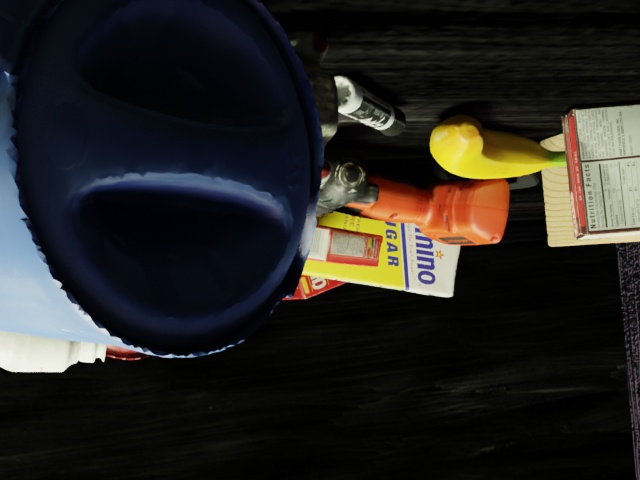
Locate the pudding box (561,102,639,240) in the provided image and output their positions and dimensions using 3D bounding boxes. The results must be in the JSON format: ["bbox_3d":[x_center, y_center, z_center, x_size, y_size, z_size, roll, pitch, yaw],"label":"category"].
[{"bbox_3d":[0.229,-0.050,0.739,0.113,0.090,0.039,-5,176,1],"label":"pudding box"}]

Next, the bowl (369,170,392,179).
[{"bbox_3d":[0.045,-0.037,1.065,0.162,0.055,0.162,-4,177,0],"label":"bowl"}]

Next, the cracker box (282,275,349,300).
[{"bbox_3d":[0.025,0.005,1.237,0.213,0.072,0.164,-20,-175,-27],"label":"cracker box"}]

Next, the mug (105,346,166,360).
[{"bbox_3d":[-0.157,0.050,0.915,0.117,0.082,0.093,41,-155,18],"label":"mug"}]

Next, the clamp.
[{"bbox_3d":[0.152,-0.057,0.953,0.120,0.039,0.172,1,177,-25],"label":"clamp"}]

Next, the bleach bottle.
[{"bbox_3d":[-0.292,0.069,0.821,0.250,0.068,0.103,7,174,-13],"label":"bleach bottle"}]

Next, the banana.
[{"bbox_3d":[0.120,-0.068,0.772,0.070,0.037,0.197,-16,172,32],"label":"banana"}]

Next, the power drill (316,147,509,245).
[{"bbox_3d":[0.050,-0.036,0.836,0.187,0.057,0.185,10,178,-21],"label":"power drill"}]

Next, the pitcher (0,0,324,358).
[{"bbox_3d":[-0.133,-0.030,0.420,0.243,0.149,0.144,-3,-166,42],"label":"pitcher"}]

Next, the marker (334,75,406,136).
[{"bbox_3d":[0.028,-0.076,0.622,0.020,0.020,0.121,-5,177,18],"label":"marker"}]

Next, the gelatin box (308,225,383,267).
[{"bbox_3d":[-0.006,0.001,0.871,0.089,0.030,0.073,9,180,38],"label":"gelatin box"}]

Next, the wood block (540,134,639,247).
[{"bbox_3d":[0.297,-0.047,0.882,0.205,0.091,0.090,-3,176,-22],"label":"wood block"}]

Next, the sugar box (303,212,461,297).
[{"bbox_3d":[0.037,-0.006,0.953,0.176,0.093,0.048,8,177,-1],"label":"sugar box"}]
